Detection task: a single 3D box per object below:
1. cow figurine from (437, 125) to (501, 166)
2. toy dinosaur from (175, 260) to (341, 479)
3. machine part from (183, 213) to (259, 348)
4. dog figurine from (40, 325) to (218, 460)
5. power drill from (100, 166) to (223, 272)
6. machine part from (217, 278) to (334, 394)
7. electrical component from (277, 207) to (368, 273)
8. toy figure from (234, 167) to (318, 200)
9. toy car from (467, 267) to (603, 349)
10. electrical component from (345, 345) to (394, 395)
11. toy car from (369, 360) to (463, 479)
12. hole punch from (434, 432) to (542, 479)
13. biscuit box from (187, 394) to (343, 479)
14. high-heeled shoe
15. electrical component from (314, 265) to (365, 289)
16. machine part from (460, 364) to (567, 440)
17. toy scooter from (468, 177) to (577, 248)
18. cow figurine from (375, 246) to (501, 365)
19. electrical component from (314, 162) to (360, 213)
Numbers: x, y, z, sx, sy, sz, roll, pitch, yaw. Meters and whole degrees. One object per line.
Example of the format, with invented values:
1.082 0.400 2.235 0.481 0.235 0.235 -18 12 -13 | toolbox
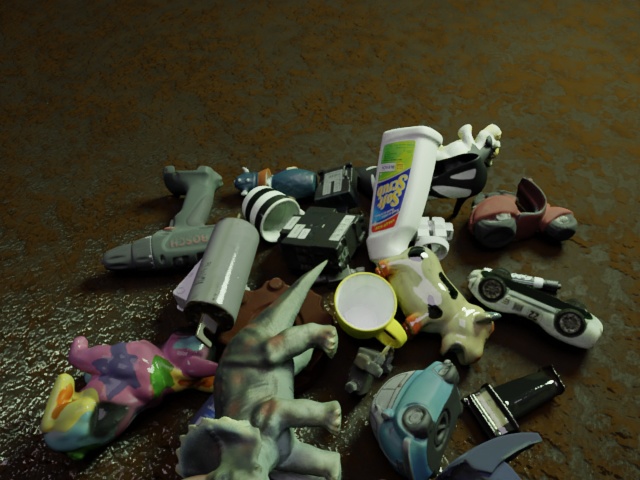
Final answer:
0.286 -0.164 1.028 0.167 0.068 0.098 -21 58 -9 | cow figurine
-0.070 0.180 0.667 0.192 0.131 0.405 0 39 -2 | toy dinosaur
-0.145 0.049 0.805 0.079 0.079 0.243 5 46 7 | machine part
-0.238 0.205 0.737 0.219 0.108 0.191 3 50 2 | dog figurine
-0.256 -0.037 0.952 0.232 0.085 0.207 -2 47 0 | power drill
-0.064 0.142 0.807 0.179 0.056 0.179 -1 52 2 | machine part
-0.002 -0.003 0.898 0.134 0.058 0.115 7 37 29 | electrical component
-0.083 -0.103 1.009 0.155 0.057 0.064 1 45 10 | toy figure
0.319 0.097 0.810 0.202 0.056 0.073 24 20 22 | toy car
0.071 0.179 0.748 0.045 0.102 0.078 17 79 19 | electrical component
0.118 0.225 0.701 0.103 0.109 0.162 8 41 32 | toy car
0.200 0.279 0.636 0.116 0.142 0.092 12 53 -5 | hole punch
-0.072 0.275 0.694 0.203 0.062 0.059 23 56 22 | biscuit box
0.165 -0.120 0.950 0.249 0.145 0.086 19 54 16 | high-heeled shoe
0.027 0.048 0.900 0.094 0.021 0.063 -10 50 -4 | electrical component
0.271 0.217 0.738 0.139 0.039 0.084 -24 45 -13 | machine part
0.339 -0.055 0.932 0.184 0.075 0.135 -3 51 -3 | toy scooter
0.179 0.096 0.804 0.127 0.085 0.195 -27 71 -4 | cow figurine
0.030 -0.077 0.972 0.075 0.047 0.119 -10 51 27 | electrical component
